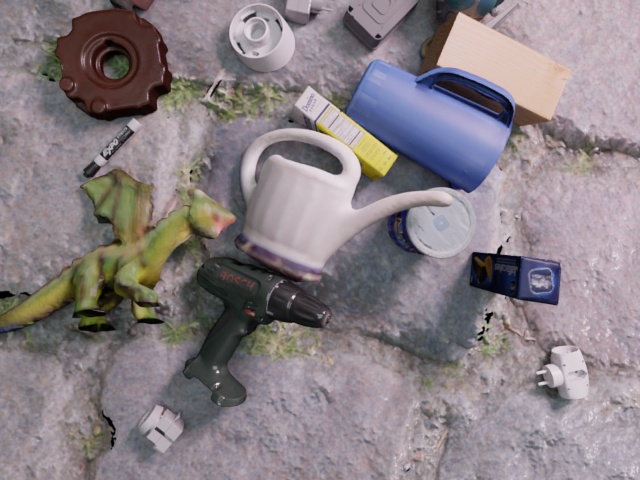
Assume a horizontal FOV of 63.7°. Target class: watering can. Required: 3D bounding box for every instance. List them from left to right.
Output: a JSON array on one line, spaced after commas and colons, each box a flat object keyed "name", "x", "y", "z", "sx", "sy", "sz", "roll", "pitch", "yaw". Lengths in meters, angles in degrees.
[{"name": "watering can", "x": 0.002, "y": -0.039, "z": 0.765, "sx": 0.350, "sy": 0.104, "sz": 0.223, "roll": 25, "pitch": 98, "yaw": 28}]

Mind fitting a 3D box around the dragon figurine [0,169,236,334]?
[{"name": "dragon figurine", "x": -0.330, "y": 0.011, "z": 0.798, "sx": 0.410, "sy": 0.120, "sz": 0.246, "roll": -7, "pitch": 71, "yaw": 10}]
